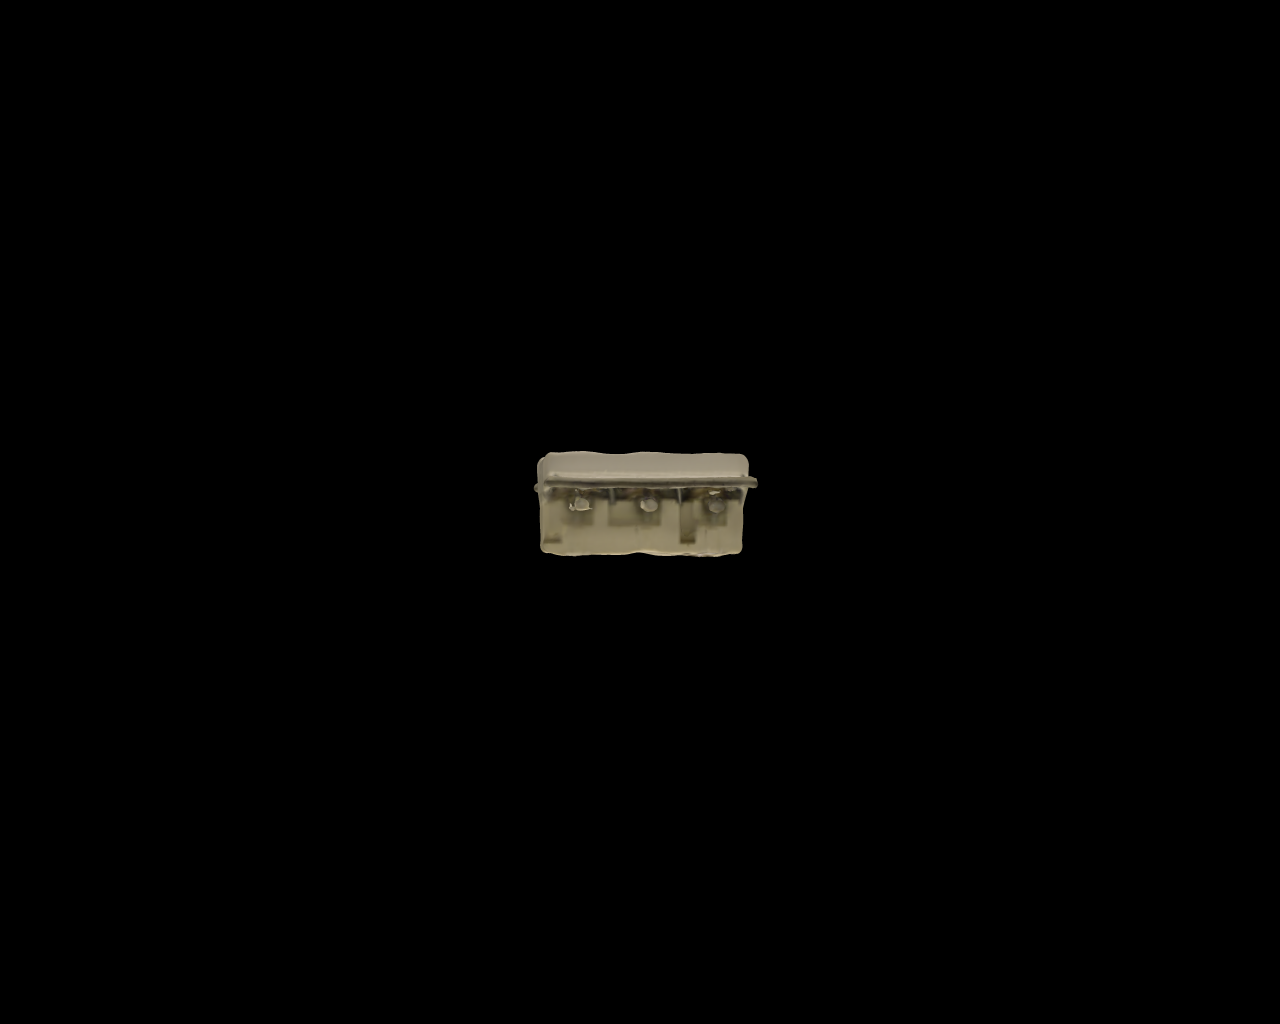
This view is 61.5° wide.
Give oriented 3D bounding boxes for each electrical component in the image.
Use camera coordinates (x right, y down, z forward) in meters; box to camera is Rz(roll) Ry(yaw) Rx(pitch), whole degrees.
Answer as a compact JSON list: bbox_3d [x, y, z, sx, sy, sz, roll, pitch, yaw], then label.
[{"bbox_3d":[0.001,-0.003,0.650,0.121,0.063,0.078,1,-4,-11],"label":"electrical component"}]
